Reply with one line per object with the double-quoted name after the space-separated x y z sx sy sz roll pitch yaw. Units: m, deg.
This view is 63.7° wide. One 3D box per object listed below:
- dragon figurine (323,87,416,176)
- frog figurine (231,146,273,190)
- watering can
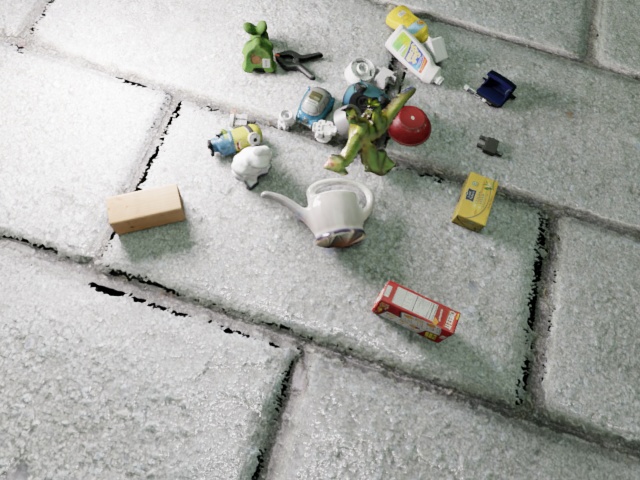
0.182 -0.328 1.665 0.414 0.123 0.239 -25 114 -23 "dragon figurine"
-0.212 -0.248 1.595 0.138 0.156 0.124 -31 72 -16 "frog figurine"
0.005 -0.079 1.569 0.348 0.102 0.228 -8 69 -8 "watering can"
